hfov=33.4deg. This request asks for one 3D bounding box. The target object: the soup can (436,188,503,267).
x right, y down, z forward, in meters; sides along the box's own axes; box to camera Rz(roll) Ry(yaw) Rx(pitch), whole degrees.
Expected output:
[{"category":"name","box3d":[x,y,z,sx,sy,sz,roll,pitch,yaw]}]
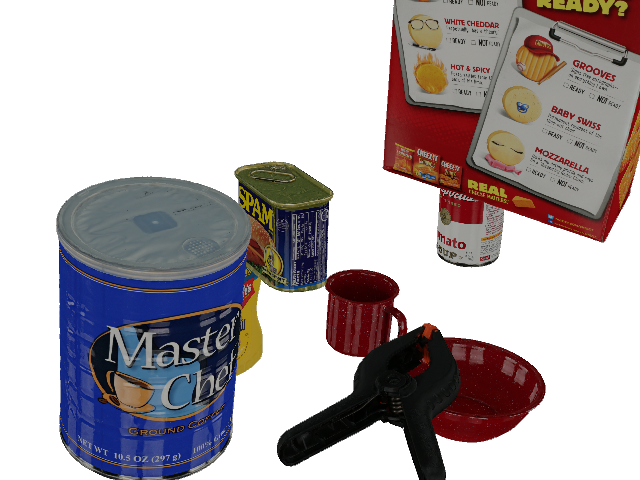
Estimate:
[{"category":"soup can","box3d":[0.156,-0.032,1.107,0.068,0.102,0.068,0,27,0]}]

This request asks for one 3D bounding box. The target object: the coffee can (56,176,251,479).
[{"category":"coffee can","box3d":[-0.095,0.049,0.600,0.102,0.140,0.103,5,29,-3]}]

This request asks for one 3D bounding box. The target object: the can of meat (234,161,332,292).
[{"category":"can of meat","box3d":[-0.033,-0.012,0.917,0.057,0.084,0.102,-11,26,-27]}]

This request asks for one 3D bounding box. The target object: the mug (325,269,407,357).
[{"category":"mug","box3d":[0.059,0.097,1.337,0.117,0.081,0.093,21,30,32]}]

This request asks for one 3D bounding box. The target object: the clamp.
[{"category":"clamp","box3d":[0.061,0.120,0.767,0.120,0.039,0.171,19,40,28]}]

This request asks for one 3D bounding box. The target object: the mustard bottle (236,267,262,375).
[{"category":"mustard bottle","box3d":[-0.106,0.053,1.124,0.096,0.192,0.058,-18,33,-33]}]

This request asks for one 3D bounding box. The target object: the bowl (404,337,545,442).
[{"category":"bowl","box3d":[0.151,0.163,1.119,0.162,0.055,0.162,4,24,-2]}]

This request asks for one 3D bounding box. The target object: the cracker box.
[{"category":"cracker box","box3d":[0.131,-0.120,0.676,0.164,0.214,0.072,20,45,21]}]
